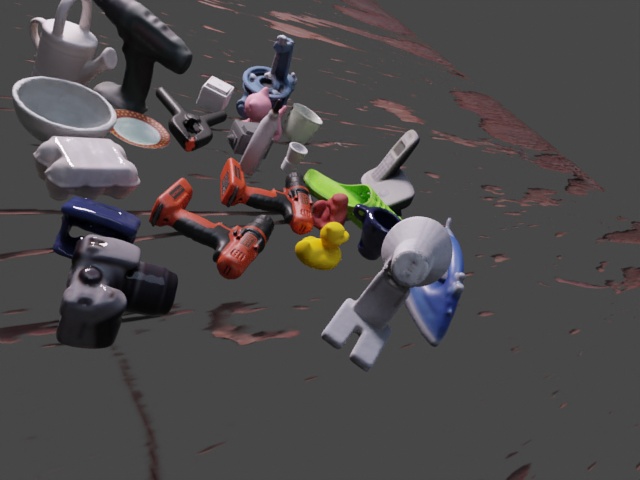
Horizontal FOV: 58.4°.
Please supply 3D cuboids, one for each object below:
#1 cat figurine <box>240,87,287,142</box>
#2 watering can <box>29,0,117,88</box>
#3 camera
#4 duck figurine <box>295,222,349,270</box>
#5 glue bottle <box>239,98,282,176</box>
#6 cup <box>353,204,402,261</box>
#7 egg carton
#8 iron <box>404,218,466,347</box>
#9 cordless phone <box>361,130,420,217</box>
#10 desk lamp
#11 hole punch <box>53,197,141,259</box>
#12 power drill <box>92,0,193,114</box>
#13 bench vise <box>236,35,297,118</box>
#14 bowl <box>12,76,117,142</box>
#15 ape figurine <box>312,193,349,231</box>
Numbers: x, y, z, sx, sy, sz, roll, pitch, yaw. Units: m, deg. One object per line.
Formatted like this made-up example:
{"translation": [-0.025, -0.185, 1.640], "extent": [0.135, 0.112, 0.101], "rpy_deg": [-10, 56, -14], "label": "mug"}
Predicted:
{"translation": [-0.132, -0.300, 1.347], "extent": [0.128, 0.117, 0.067], "rpy_deg": [-2, 44, -42], "label": "cat figurine"}
{"translation": [-0.469, -0.374, 1.088], "extent": [0.173, 0.194, 0.101], "rpy_deg": [20, 33, -18], "label": "watering can"}
{"translation": [-0.257, 0.062, 0.745], "extent": [0.137, 0.100, 0.143], "rpy_deg": [16, 34, -24], "label": "camera"}
{"translation": [0.010, 0.004, 1.071], "extent": [0.105, 0.086, 0.077], "rpy_deg": [-1, 44, -41], "label": "duck figurine"}
{"translation": [-0.116, -0.219, 1.193], "extent": [0.037, 0.173, 0.078], "rpy_deg": [29, 31, -4], "label": "glue bottle"}
{"translation": [0.106, -0.013, 1.168], "extent": [0.117, 0.095, 0.092], "rpy_deg": [33, 31, 2], "label": "cup"}
{"translation": [-0.374, -0.114, 0.923], "extent": [0.151, 0.069, 0.107], "rpy_deg": [-8, 48, -46], "label": "egg carton"}
{"translation": [0.238, 0.072, 1.118], "extent": [0.119, 0.141, 0.258], "rpy_deg": [21, 33, -16], "label": "iron"}
{"translation": [0.186, -0.161, 1.359], "extent": [0.094, 0.185, 0.147], "rpy_deg": [10, 37, -31], "label": "cordless phone"}
{"translation": [0.124, 0.075, 0.945], "extent": [0.118, 0.213, 0.203], "rpy_deg": [35, 31, 6], "label": "desk lamp"}
{"translation": [-0.317, -0.025, 0.824], "extent": [0.109, 0.091, 0.101], "rpy_deg": [20, 33, -18], "label": "hole punch"}
{"translation": [-0.380, -0.371, 1.146], "extent": [0.230, 0.208, 0.075], "rpy_deg": [27, 31, -7], "label": "power drill"}
{"translation": [-0.116, -0.417, 1.428], "extent": [0.121, 0.219, 0.207], "rpy_deg": [28, 31, -5], "label": "bench vise"}
{"translation": [-0.444, -0.207, 0.989], "extent": [0.168, 0.074, 0.167], "rpy_deg": [22, 32, -15], "label": "bowl"}
{"translation": [0.026, -0.059, 1.167], "extent": [0.076, 0.092, 0.077], "rpy_deg": [13, 36, -28], "label": "ape figurine"}
